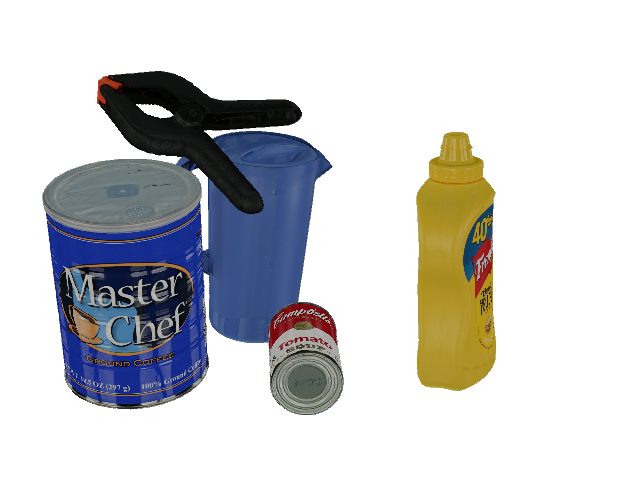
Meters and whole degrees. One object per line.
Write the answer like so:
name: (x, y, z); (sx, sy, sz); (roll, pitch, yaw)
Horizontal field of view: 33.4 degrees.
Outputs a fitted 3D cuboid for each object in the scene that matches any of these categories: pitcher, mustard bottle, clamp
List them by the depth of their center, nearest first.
mustard bottle: (0.105, 0.012, 0.824); (0.058, 0.192, 0.096); (5, 19, 25)
clamp: (-0.100, -0.102, 0.896); (0.171, 0.120, 0.039); (30, -41, 1)
pitcher: (-0.087, -0.003, 1.288); (0.149, 0.243, 0.144); (18, 26, 28)

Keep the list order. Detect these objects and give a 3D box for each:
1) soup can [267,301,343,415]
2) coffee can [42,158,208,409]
soup can: (-0.015, 0.110, 1.000); (0.068, 0.068, 0.102); (0, 22, -4)
coffee can: (-0.130, 0.028, 0.728); (0.103, 0.140, 0.103); (0, 27, 0)
